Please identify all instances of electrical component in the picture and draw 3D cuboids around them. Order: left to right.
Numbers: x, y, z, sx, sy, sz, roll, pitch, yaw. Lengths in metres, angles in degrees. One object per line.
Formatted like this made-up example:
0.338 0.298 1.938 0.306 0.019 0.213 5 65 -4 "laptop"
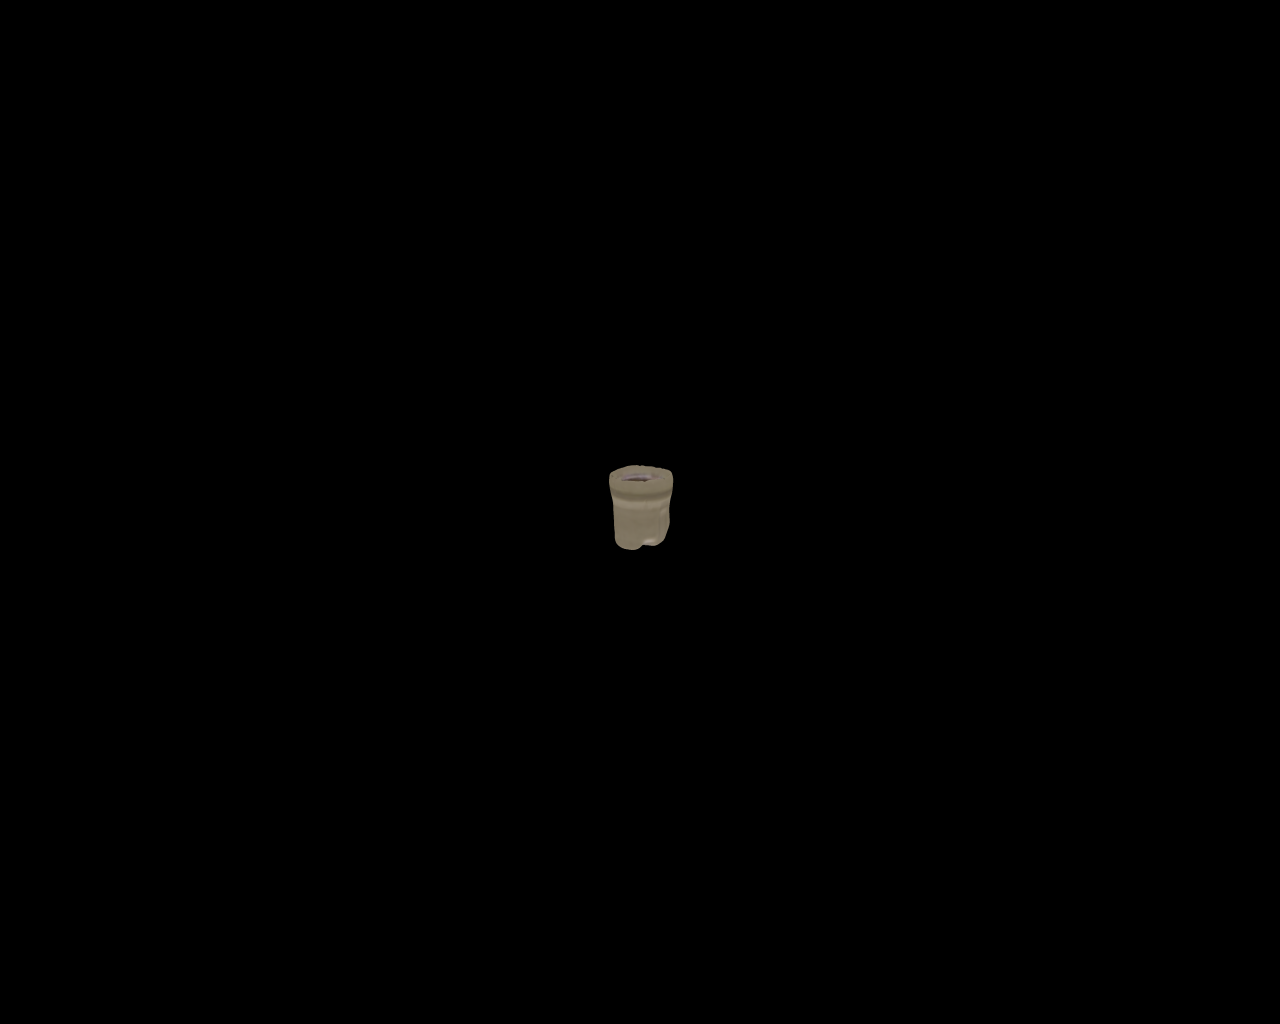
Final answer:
0.001 -0.003 0.650 0.040 0.046 0.040 0 18 0 "electrical component"
